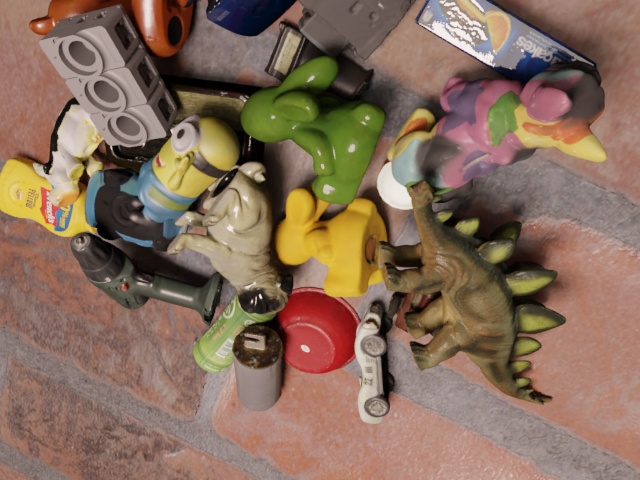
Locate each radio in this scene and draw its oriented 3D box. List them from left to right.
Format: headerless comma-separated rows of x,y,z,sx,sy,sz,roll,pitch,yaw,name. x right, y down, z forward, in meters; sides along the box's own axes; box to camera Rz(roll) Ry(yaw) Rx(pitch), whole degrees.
-0.193,-0.160,0.762,0.230,0.073,0.131,10,116,12,radio

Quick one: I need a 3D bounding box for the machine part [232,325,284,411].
-0.098,0.209,0.865,0.079,0.079,0.243,18,141,8,machine part

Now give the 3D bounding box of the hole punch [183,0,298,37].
-0.081,-0.305,0.646,0.142,0.116,0.092,-31,110,26,hole punch

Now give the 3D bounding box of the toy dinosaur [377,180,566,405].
0.206,0.096,0.697,0.199,0.105,0.470,-18,129,13,toy dinosaur

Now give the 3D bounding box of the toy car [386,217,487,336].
0.163,0.060,0.771,0.089,0.053,0.202,23,117,2,toy car

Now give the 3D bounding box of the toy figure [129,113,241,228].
-0.178,-0.087,0.696,0.180,0.089,0.082,-45,60,30,toy figure

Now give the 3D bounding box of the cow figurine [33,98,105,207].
-0.380,-0.135,0.816,0.098,0.068,0.167,39,101,10,cow figurine

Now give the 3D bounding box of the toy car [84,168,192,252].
-0.262,-0.052,0.814,0.162,0.103,0.109,16,112,2,toy car

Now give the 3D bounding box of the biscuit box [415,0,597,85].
0.212,-0.229,0.621,0.203,0.059,0.062,31,118,1,biscuit box

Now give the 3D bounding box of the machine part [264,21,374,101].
-0.001,-0.223,0.700,0.139,0.039,0.084,26,110,6,machine part

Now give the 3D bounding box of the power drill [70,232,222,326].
-0.258,0.066,0.832,0.207,0.086,0.232,9,156,-5,power drill

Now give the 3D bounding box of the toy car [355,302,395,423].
0.084,0.194,0.840,0.056,0.073,0.201,1,114,15,toy car

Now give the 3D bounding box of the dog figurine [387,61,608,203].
0.189,-0.108,0.572,0.191,0.219,0.108,-46,112,-3,dog figurine

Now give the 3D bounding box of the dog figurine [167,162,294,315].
-0.084,0.004,0.735,0.172,0.121,0.190,-36,119,29,dog figurine

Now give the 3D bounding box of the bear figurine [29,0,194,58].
-0.269,-0.307,0.698,0.196,0.120,0.131,17,114,14,bear figurine

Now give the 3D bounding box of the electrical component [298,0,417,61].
0.039,-0.281,0.625,0.115,0.058,0.134,30,121,-30,electrical component

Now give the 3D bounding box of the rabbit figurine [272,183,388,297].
-0.002,-0.002,0.760,0.173,0.122,0.162,2,113,36,rabbit figurine

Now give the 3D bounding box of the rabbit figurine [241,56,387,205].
-0.016,-0.135,0.652,0.170,0.121,0.159,18,155,-2,rabbit figurine
